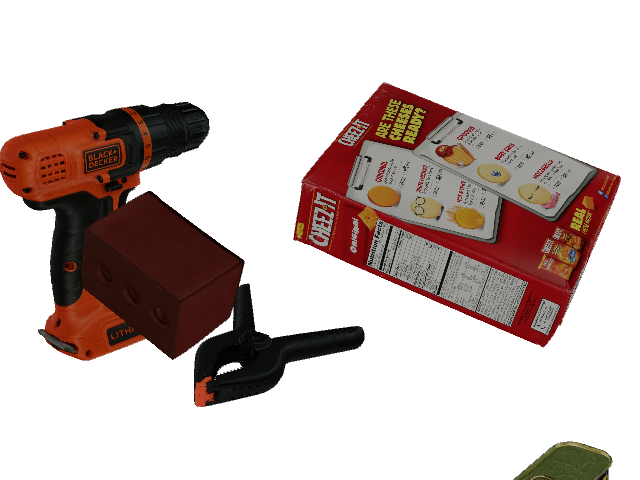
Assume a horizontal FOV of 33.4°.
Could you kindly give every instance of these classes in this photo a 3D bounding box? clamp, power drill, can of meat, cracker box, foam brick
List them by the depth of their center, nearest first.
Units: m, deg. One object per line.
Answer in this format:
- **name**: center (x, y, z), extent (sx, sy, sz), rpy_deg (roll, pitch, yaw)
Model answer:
- **foam brick**: center (-0.092, 0.020, 0.619), extent (0.078, 0.053, 0.051), rpy_deg (35, 46, 20)
- **cracker box**: center (0.109, -0.025, 0.841), extent (0.214, 0.072, 0.164), rpy_deg (23, 42, 13)
- **power drill**: center (-0.161, -0.012, 0.850), extent (0.184, 0.188, 0.057), rpy_deg (-19, 27, -41)
- **can of meat**: center (0.211, 0.238, 0.928), extent (0.058, 0.084, 0.101), rpy_deg (12, 26, 41)
- **clamp**: center (-0.058, 0.117, 1.126), extent (0.165, 0.036, 0.209), rpy_deg (15, 29, 19)
